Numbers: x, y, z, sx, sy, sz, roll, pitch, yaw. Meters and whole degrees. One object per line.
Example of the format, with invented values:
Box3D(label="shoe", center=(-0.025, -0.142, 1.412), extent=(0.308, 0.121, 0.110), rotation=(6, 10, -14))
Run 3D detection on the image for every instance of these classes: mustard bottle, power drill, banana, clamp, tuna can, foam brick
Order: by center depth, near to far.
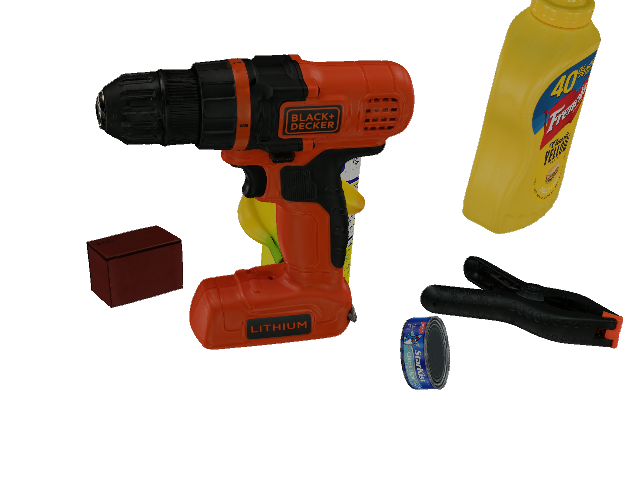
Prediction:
Box3D(label="power drill", center=(-0.041, -0.022, 0.649), extent=(0.184, 0.188, 0.057), rotation=(-4, 36, -14))
Box3D(label="mustard bottle", center=(0.152, -0.102, 0.745), extent=(0.058, 0.192, 0.096), rotation=(32, 46, 28))
Box3D(label="banana", center=(-0.020, -0.028, 0.856), extent=(0.037, 0.069, 0.197), rotation=(-34, 1, 26))
Box3D(label="clamp", center=(0.185, 0.054, 0.960), extent=(0.171, 0.039, 0.120), rotation=(16, 27, 15))
Box3D(label="foam brick", center=(-0.177, 0.023, 1.023), extent=(0.078, 0.051, 0.053), rotation=(-15, 25, -30))
Box3D(label="tuna can", center=(0.123, 0.132, 1.249), extent=(0.034, 0.086, 0.086), rotation=(-5, -2, 24))

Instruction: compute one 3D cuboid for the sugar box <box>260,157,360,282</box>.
Box3D(label="sugar box", center=(-0.011, -0.024, 1.119), extent=(0.093, 0.176, 0.048), rotation=(7, 16, 14))
